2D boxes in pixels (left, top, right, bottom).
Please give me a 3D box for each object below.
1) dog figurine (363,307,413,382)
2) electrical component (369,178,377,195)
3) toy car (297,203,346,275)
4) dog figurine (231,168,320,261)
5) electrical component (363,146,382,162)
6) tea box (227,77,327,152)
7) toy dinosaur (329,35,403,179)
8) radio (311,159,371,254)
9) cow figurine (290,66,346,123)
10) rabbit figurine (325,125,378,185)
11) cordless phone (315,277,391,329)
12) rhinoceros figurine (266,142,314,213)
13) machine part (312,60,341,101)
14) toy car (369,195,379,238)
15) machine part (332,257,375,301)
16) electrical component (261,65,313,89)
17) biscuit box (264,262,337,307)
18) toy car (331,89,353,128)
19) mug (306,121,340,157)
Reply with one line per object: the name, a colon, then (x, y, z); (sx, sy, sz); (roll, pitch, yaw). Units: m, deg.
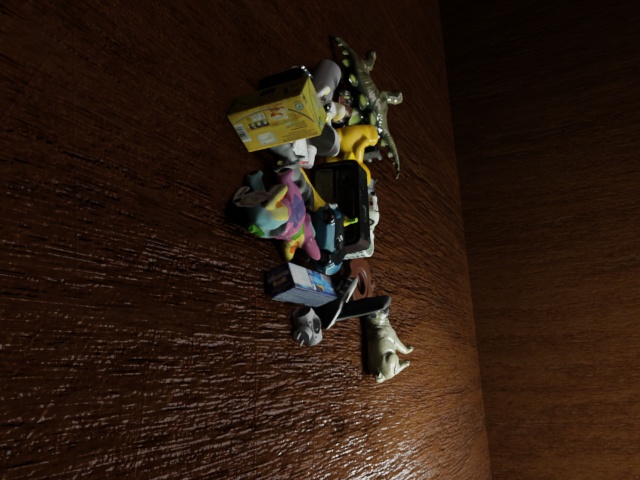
dog figurine: (0.157, 0.275, 1.498); (0.190, 0.121, 0.172); (58, 27, -14)
electrical component: (0.107, -0.168, 1.567); (0.119, 0.048, 0.075); (23, 51, -20)
toy car: (-0.002, -0.004, 1.208); (0.109, 0.103, 0.161); (-19, 109, -68)
dog figurine: (-0.076, -0.026, 1.075); (0.191, 0.109, 0.219); (-69, 145, -48)
electrical component: (0.157, -0.274, 1.699); (0.094, 0.063, 0.021); (35, 51, -56)
tea box: (-0.083, -0.243, 1.052); (0.068, 0.170, 0.098); (-74, 147, -42)
toy dinosaur: (0.150, -0.413, 1.629); (0.198, 0.105, 0.471); (-38, 98, -39)
radio: (0.051, -0.079, 1.326); (0.073, 0.131, 0.229); (28, 57, -61)
cow figurine: (-0.021, -0.319, 1.254); (0.167, 0.068, 0.098); (32, 56, -9)
rabbit figurine: (0.095, -0.225, 1.481); (0.162, 0.122, 0.173); (-18, 97, -58)
cordless phone: (0.087, 0.136, 1.269); (0.146, 0.184, 0.088); (-47, 119, -59)
rhinoceros figurine: (-0.060, -0.138, 1.157); (0.190, 0.073, 0.112); (63, 34, -47)
machine part: (0.003, -0.397, 1.399); (0.079, 0.079, 0.243); (62, 30, -35)
toy car: (0.132, -0.054, 1.513); (0.201, 0.056, 0.073); (92, -4, -64)
machine part: (0.093, 0.118, 1.440); (0.179, 0.056, 0.179); (33, 52, -56)
electrical component: (-0.073, -0.297, 1.157); (0.058, 0.115, 0.134); (33, 51, -55)
biscuit box: (-0.037, 0.099, 1.148); (0.202, 0.063, 0.059); (26, 41, -61)
toy car: (0.064, -0.353, 1.466); (0.202, 0.053, 0.089); (-35, 140, -84)
mug: (0.013, -0.260, 1.376); (0.107, 0.081, 0.109); (14, 73, -75)
